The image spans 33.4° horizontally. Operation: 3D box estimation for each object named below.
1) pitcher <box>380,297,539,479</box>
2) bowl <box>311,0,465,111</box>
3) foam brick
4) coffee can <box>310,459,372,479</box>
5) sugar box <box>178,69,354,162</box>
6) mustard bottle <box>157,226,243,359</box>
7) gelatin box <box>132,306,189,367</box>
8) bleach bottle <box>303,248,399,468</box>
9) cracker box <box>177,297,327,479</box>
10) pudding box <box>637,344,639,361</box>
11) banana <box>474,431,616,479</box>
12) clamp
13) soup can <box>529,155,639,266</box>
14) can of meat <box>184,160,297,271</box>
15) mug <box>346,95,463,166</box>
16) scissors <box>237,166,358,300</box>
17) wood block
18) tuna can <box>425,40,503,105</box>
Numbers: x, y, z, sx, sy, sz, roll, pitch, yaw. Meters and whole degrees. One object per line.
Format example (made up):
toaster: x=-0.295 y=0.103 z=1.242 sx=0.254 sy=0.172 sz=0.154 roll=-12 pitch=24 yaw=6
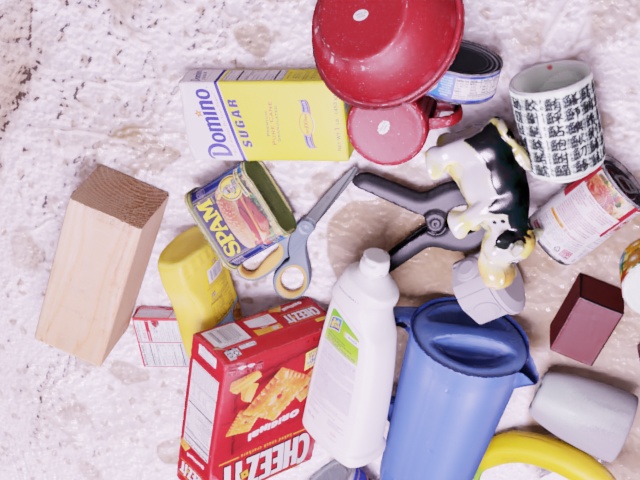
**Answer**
pitcher: x=0.133 y=0.190 z=1.216 sx=0.144 sy=0.149 sz=0.243 roll=-3 pitch=128 yaw=-22
bowl: x=0.051 y=-0.205 z=0.996 sx=0.162 sy=0.055 sz=0.162 roll=-4 pitch=83 yaw=29
foam brick: x=0.288 y=0.087 z=1.155 sx=0.051 sy=0.053 sz=0.078 roll=22 pitch=122 yaw=1
coffee can: x=0.050 y=0.356 z=1.339 sx=0.103 sy=0.102 sz=0.140 roll=-37 pitch=105 yaw=28
sugar box: x=-0.055 y=-0.131 z=1.121 sx=0.176 sy=0.048 sz=0.093 roll=0 pitch=119 yaw=13
mustard bottle: x=-0.128 y=0.086 z=1.232 sx=0.058 sy=0.096 sz=0.191 roll=-1 pitch=119 yaw=24
gelatin box: x=-0.179 y=0.118 z=1.303 sx=0.089 sy=0.030 sz=0.073 roll=-1 pitch=120 yaw=16
bleach bottle: x=0.044 y=0.124 z=1.161 sx=0.103 sy=0.067 sz=0.251 roll=37 pitch=131 yaw=34
cracker box: x=-0.072 y=0.187 z=1.236 sx=0.072 sy=0.163 sz=0.214 roll=38 pitch=130 yaw=38
pudding box: x=0.373 y=0.174 z=1.147 sx=0.039 sy=0.113 sz=0.090 roll=-14 pitch=115 yaw=18
banana: x=0.260 y=0.258 z=1.240 sx=0.198 sy=0.037 sz=0.069 roll=0 pitch=112 yaw=43
clamp: x=0.120 y=-0.014 z=1.147 sx=0.171 sy=0.039 sz=0.120 roll=4 pitch=120 yaw=12
soup can: x=0.271 y=-0.029 z=1.084 sx=0.068 sy=0.068 sz=0.102 roll=41 pitch=121 yaw=-11
can of meat: x=-0.085 y=-0.031 z=1.172 sx=0.084 sy=0.057 sz=0.102 roll=-29 pitch=96 yaw=24
mug: x=0.084 y=-0.125 z=1.067 sx=0.117 sy=0.081 sz=0.093 roll=4 pitch=120 yaw=12
scissors: x=-0.008 y=0.001 z=1.202 sx=0.202 sy=0.016 sz=0.096 roll=-32 pitch=109 yaw=28
wood block: x=-0.254 y=0.031 z=1.236 sx=0.090 sy=0.090 sz=0.206 roll=23 pitch=122 yaw=1
tuna can: x=0.131 y=-0.164 z=1.032 sx=0.086 sy=0.086 sz=0.034 roll=13 pitch=123 yaw=6
